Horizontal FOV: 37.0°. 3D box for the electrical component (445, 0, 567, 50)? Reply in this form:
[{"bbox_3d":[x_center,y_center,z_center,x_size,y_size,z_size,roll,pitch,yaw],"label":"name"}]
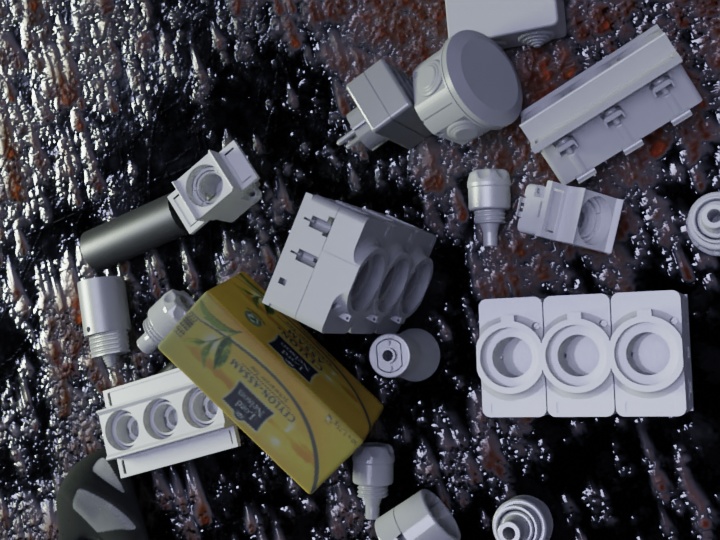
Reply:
[{"bbox_3d":[0.116,-0.224,0.861,0.100,0.048,0.099,-7,84,22],"label":"electrical component"}]

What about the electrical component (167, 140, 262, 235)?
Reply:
[{"bbox_3d":[-0.123,-0.071,0.943,0.081,0.064,0.042,-37,75,16],"label":"electrical component"}]

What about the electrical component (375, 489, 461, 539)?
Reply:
[{"bbox_3d":[0.047,0.208,0.858,0.047,0.055,0.055,-39,73,12],"label":"electrical component"}]

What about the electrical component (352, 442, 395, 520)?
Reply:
[{"bbox_3d":[0.011,0.174,0.886,0.035,0.035,0.061,1,90,23],"label":"electrical component"}]

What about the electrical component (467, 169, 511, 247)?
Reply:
[{"bbox_3d":[0.104,-0.049,0.862,0.035,0.035,0.061,-2,88,23],"label":"electrical component"}]

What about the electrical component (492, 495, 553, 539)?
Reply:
[{"bbox_3d":[0.122,0.196,0.822,0.043,0.062,0.043,-2,86,23],"label":"electrical component"}]

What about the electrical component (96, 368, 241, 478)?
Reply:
[{"bbox_3d":[-0.160,0.129,0.945,0.121,0.063,0.078,-18,80,21],"label":"electrical component"}]

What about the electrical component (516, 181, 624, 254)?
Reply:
[{"bbox_3d":[0.158,-0.041,0.818,0.064,0.081,0.042,14,91,52],"label":"electrical component"}]

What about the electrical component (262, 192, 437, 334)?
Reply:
[{"bbox_3d":[0.000,0.000,0.839,0.062,0.150,0.089,25,97,23],"label":"electrical component"}]

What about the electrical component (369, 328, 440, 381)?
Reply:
[{"bbox_3d":[0.034,0.069,0.866,0.044,0.065,0.044,-2,86,22],"label":"electrical component"}]

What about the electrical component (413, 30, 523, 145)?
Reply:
[{"bbox_3d":[0.083,-0.140,0.831,0.051,0.080,0.080,-27,75,46],"label":"electrical component"}]

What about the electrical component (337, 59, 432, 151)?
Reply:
[{"bbox_3d":[0.015,-0.123,0.878,0.076,0.083,0.047,-35,74,17],"label":"electrical component"}]

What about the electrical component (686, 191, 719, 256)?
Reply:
[{"bbox_3d":[0.260,-0.036,0.780,0.048,0.062,0.048,-2,85,22],"label":"electrical component"}]

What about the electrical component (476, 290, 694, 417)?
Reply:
[{"bbox_3d":[0.169,0.064,0.812,0.150,0.062,0.089,-4,85,23],"label":"electrical component"}]

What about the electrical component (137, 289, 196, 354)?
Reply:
[{"bbox_3d":[-0.174,0.050,0.967,0.062,0.043,0.043,-42,72,16],"label":"electrical component"}]

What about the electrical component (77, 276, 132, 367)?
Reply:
[{"bbox_3d":[-0.234,0.049,0.993,0.043,0.043,0.081,-13,82,22],"label":"electrical component"}]

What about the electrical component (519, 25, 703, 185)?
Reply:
[{"bbox_3d":[0.189,-0.121,0.811,0.121,0.078,0.063,-32,103,18],"label":"electrical component"}]
